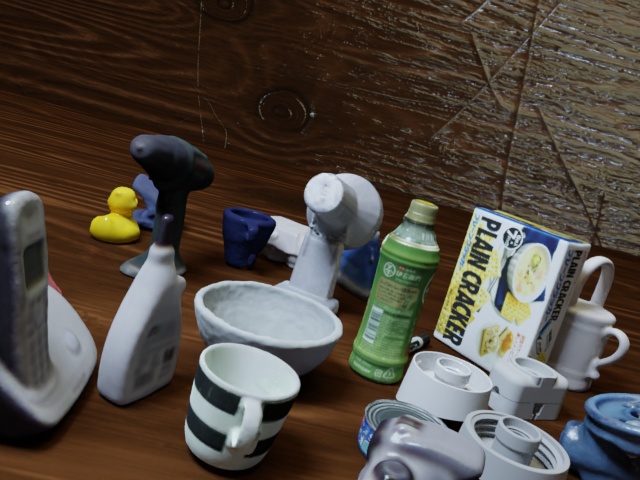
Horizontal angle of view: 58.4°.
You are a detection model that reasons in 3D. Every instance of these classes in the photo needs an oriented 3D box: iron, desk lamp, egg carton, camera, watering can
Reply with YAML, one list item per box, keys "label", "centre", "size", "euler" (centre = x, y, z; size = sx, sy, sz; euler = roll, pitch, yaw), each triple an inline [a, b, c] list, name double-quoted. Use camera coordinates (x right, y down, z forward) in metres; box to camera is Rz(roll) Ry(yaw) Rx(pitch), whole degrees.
- label: "iron"
  centre: [0.080, 0.006, 1.088]
  size: [0.119, 0.141, 0.258]
  euler: [12, 13, -12]
- label: "desk lamp"
  centre: [0.008, 0.003, 0.854]
  size: [0.117, 0.213, 0.204]
  euler: [19, 13, 16]
- label: "egg carton"
  centre: [-0.069, 0.002, 1.097]
  size: [0.150, 0.069, 0.107]
  euler: [21, 14, 25]
- label: "camera"
  centre: [0.088, 0.193, 0.391]
  size: [0.136, 0.101, 0.143]
  euler: [19, 13, 17]
- label: "watering can"
  centre: [0.375, 0.112, 0.854]
  size: [0.172, 0.194, 0.101]
  euler: [23, 15, 32]

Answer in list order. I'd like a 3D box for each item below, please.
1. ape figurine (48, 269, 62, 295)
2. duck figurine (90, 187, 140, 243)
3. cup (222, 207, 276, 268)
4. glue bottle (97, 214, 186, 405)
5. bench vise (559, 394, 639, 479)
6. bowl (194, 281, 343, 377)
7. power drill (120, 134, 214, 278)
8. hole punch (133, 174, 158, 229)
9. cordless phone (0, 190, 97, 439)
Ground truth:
- label: "ape figurine"
  centre: [-0.293, 0.052, 0.574]
  size: [0.078, 0.092, 0.075]
  euler: [3, 18, -43]
- label: "duck figurine"
  centre: [-0.336, -0.045, 0.955]
  size: [0.077, 0.086, 0.104]
  euler: [16, 13, 4]
- label: "cup"
  centre: [-0.125, 0.004, 0.967]
  size: [0.092, 0.095, 0.117]
  euler: [11, 13, -17]
- label: "glue bottle"
  centre: [-0.153, 0.059, 0.522]
  size: [0.037, 0.173, 0.078]
  euler: [20, 14, 23]
- label: "bench vise"
  centre: [0.362, 0.168, 0.543]
  size: [0.207, 0.220, 0.122]
  euler: [19, 14, 18]
- label: "bowl"
  centre: [-0.062, 0.109, 0.636]
  size: [0.167, 0.075, 0.167]
  euler: [14, 13, -3]
- label: "power drill"
  centre: [-0.222, -0.049, 0.825]
  size: [0.075, 0.208, 0.230]
  euler: [16, 13, 5]
- label: "hole punch"
  centre: [-0.306, -0.070, 1.081]
  size: [0.101, 0.091, 0.108]
  euler: [12, 13, -13]
- label: "cordless phone"
  centre: [-0.229, 0.046, 0.464]
  size: [0.094, 0.185, 0.147]
  euler: [13, 13, -10]
